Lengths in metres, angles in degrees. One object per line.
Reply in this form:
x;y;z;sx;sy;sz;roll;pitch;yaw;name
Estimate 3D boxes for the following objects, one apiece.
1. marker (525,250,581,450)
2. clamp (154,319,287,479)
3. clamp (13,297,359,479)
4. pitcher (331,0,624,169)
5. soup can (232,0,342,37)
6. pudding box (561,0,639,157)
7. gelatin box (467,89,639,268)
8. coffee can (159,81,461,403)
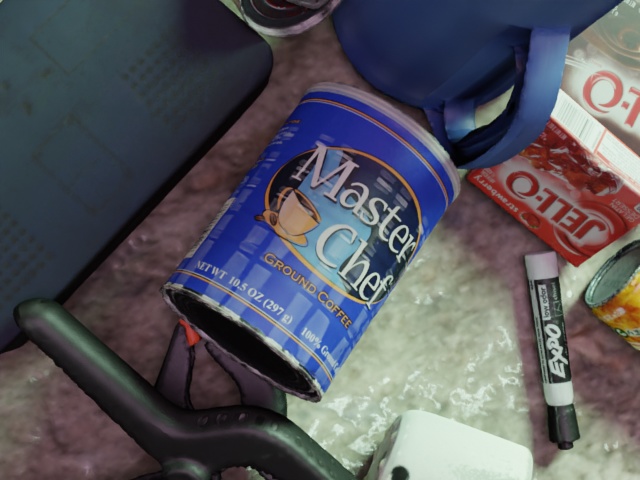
0.141;0.067;0.647;0.020;0.020;0.121;-8;92;-6;marker
-0.059;0.128;0.618;0.120;0.039;0.171;-26;88;-9;clamp
-0.079;0.132;0.574;0.210;0.036;0.165;19;114;-4;clamp
0.092;-0.137;0.523;0.149;0.243;0.145;43;81;-5;pitcher
-0.034;-0.167;0.577;0.068;0.068;0.102;-31;56;-5;soup can
0.186;-0.087;0.638;0.113;0.039;0.090;32;89;-5;pudding box
0.142;-0.034;0.617;0.089;0.073;0.030;40;48;-5;gelatin box
-0.004;0.001;0.573;0.103;0.103;0.140;37;73;-6;coffee can
